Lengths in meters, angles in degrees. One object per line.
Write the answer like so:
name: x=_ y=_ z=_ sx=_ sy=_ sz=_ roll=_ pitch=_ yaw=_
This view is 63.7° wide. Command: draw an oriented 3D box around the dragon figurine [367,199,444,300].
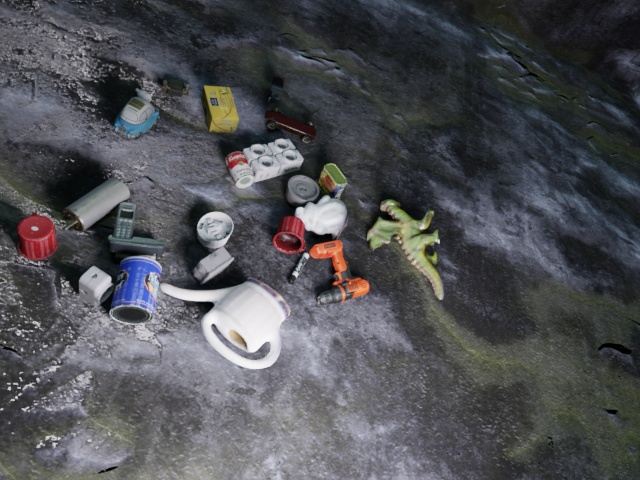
dragon figurine: x=0.274 y=0.011 z=1.710 sx=0.243 sy=0.119 sz=0.421 roll=2 pitch=50 yaw=-1

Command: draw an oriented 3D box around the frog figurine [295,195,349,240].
frog figurine: x=0.005 y=-0.082 z=1.636 sx=0.158 sy=0.121 sz=0.140 roll=23 pitch=67 yaw=-20

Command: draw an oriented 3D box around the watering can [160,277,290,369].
watering can: x=-0.226 y=0.176 z=1.339 sx=0.349 sy=0.102 sz=0.228 roll=40 pitch=48 yaw=10
